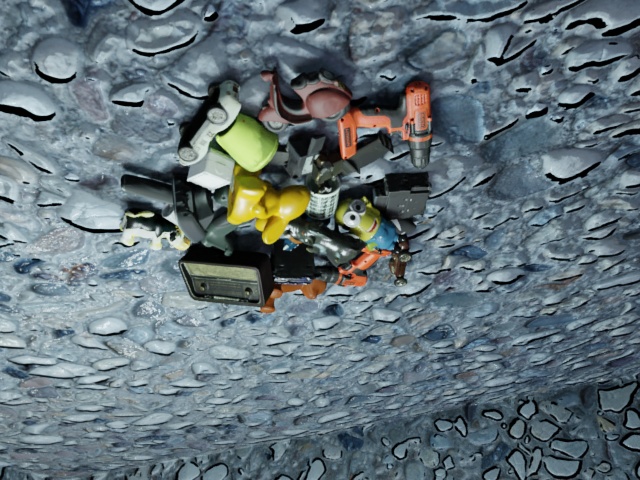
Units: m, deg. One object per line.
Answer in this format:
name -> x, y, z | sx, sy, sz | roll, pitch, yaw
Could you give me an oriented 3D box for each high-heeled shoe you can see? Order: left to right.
high-heeled shoe -> 0.134, 0.005, 1.343 | 0.249, 0.145, 0.086 | 1, 146, -9

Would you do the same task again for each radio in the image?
radio -> -0.235, 0.095, 1.367 | 0.230, 0.073, 0.130 | 4, 122, 21

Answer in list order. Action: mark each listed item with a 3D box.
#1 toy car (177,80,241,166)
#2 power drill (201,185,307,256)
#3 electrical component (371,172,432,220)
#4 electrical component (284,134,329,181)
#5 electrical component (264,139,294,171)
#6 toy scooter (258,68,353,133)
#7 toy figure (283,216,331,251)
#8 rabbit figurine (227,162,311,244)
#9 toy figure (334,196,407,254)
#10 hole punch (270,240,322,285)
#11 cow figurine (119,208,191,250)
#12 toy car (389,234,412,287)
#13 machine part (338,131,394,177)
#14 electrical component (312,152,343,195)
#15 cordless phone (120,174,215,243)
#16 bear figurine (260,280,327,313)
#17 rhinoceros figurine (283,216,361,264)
toy car -> -0.214, -0.217, 1.013 | 0.056, 0.073, 0.202 | 20, 137, -33
power drill -> -0.174, -0.043, 1.271 | 0.232, 0.086, 0.207 | 26, 137, -37
electrical component -> 0.189, -0.102, 1.279 | 0.134, 0.058, 0.114 | -6, 144, -4
electrical component -> -0.026, -0.182, 1.104 | 0.075, 0.048, 0.119 | -23, 153, -25
electrical component -> -0.089, -0.180, 1.139 | 0.063, 0.021, 0.094 | 4, 144, -18
toy scooter -> -0.038, -0.267, 0.980 | 0.184, 0.075, 0.135 | -12, 145, 14
toy figure -> -0.040, -0.023, 1.345 | 0.154, 0.058, 0.064 | -33, 144, 33
rabbit figurine -> -0.104, -0.075, 1.138 | 0.173, 0.122, 0.162 | 0, 116, -21
toy figure -> 0.115, -0.029, 1.274 | 0.180, 0.082, 0.089 | 32, 146, -20
hole punch -> -0.075, 0.069, 1.429 | 0.142, 0.116, 0.092 | 4, 152, -16
cow figurine -> -0.379, -0.029, 1.265 | 0.167, 0.068, 0.098 | 11, 135, -27
toy car -> 0.217, 0.053, 1.482 | 0.053, 0.089, 0.202 | -8, 147, -4
machine part -> 0.089, -0.183, 1.157 | 0.139, 0.039, 0.084 | -23, 138, 23
electrical component -> 0.014, -0.139, 1.121 | 0.078, 0.045, 0.102 | -23, 156, -21
cordless phone -> -0.323, -0.079, 1.126 | 0.184, 0.147, 0.088 | 13, 133, -30
bear figurine -> -0.064, 0.137, 1.515 | 0.196, 0.132, 0.120 | 12, 138, -17
rhinoceros figurine -> -0.003, -0.004, 1.232 | 0.190, 0.073, 0.112 | 23, 178, -5
